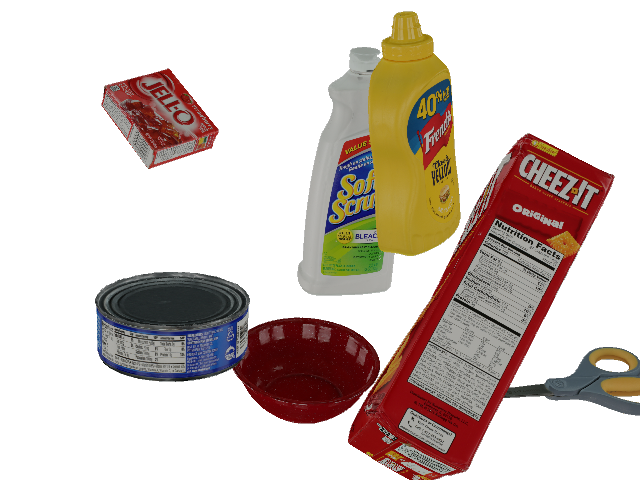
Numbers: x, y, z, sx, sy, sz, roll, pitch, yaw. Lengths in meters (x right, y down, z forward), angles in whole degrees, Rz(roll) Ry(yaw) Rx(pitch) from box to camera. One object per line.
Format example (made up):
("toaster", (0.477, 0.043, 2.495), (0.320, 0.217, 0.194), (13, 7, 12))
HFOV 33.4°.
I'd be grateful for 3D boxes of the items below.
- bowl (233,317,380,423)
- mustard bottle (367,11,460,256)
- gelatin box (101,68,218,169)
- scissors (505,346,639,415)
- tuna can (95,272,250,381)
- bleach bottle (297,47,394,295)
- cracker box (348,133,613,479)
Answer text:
("bowl", (-0.017, 0.149, 1.158), (0.162, 0.055, 0.162), (3, 29, -2))
("mustard bottle", (0.076, -0.091, 0.874), (0.058, 0.191, 0.096), (10, 29, 34))
("gelatin box", (-0.150, -0.116, 0.995), (0.073, 0.089, 0.030), (-22, -26, -35))
("scissors", (0.209, 0.119, 0.931), (0.201, 0.016, 0.096), (6, 28, -4))
("tuna can", (-0.083, 0.047, 0.600), (0.086, 0.034, 0.086), (2, 17, -1))
("bleach bottle", (0.031, -0.069, 1.079), (0.102, 0.251, 0.068), (-2, 25, -8))
("cracker box", (0.101, 0.053, 0.724), (0.072, 0.213, 0.164), (29, -15, 4))
